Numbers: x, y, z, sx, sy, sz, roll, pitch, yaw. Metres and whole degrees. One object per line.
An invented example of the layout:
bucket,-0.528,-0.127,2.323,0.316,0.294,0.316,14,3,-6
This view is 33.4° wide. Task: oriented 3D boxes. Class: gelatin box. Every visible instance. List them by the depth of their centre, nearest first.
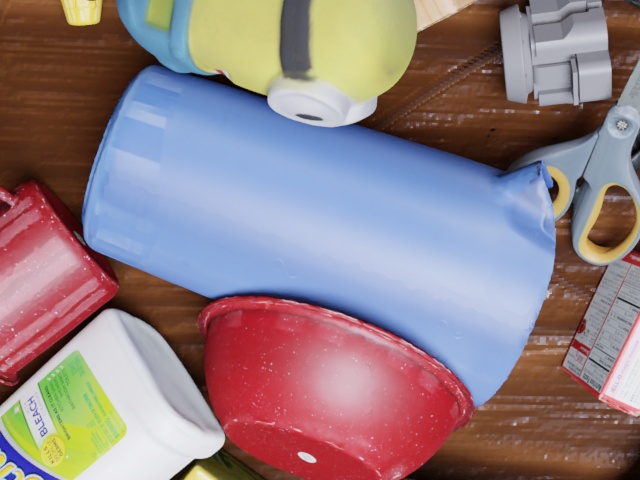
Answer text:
gelatin box,0.185,0.053,0.638,0.030,0.073,0.089,23,94,-8

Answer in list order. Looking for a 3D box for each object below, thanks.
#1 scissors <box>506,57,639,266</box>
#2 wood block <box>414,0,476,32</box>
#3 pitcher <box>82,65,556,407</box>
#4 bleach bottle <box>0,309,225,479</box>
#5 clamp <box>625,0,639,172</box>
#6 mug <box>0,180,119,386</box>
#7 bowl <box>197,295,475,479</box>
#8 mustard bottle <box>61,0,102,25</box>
scissors,0.148,-0.064,0.592,0.096,0.016,0.202,11,136,19
wood block,0.011,-0.207,0.566,0.090,0.090,0.206,-21,101,42
pitcher,-0.004,0.001,0.597,0.242,0.145,0.149,19,83,-3
bleach bottle,-0.177,0.156,0.608,0.251,0.068,0.103,-42,57,6
clamp,0.246,-0.102,0.643,0.171,0.039,0.120,-3,115,-7
mug,-0.173,0.012,0.589,0.081,0.093,0.117,-38,125,-4
bowl,-0.001,0.093,0.581,0.162,0.162,0.055,25,64,-8
mustard bottle,-0.136,-0.213,0.575,0.096,0.058,0.192,-8,110,-19
